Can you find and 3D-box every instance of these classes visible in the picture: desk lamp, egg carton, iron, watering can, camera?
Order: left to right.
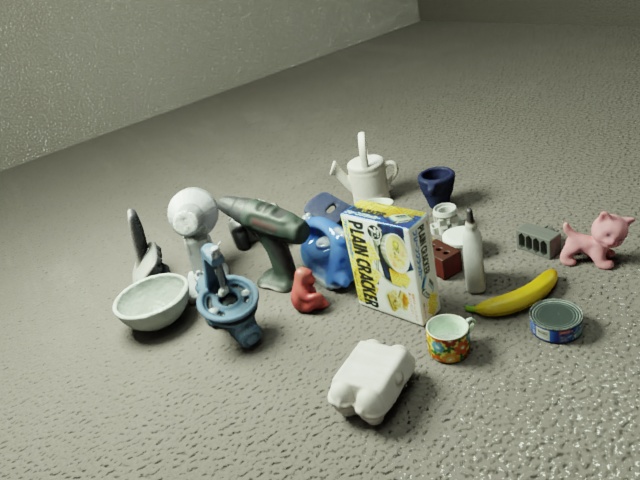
[{"bbox_3d":[-0.282,0.001,1.328,0.118,0.214,0.203,-15,29,-3],"label":"desk lamp"},{"bbox_3d":[-0.153,-0.036,1.456,0.143,0.101,0.136,-22,30,-14],"label":"camera"},{"bbox_3d":[0.012,0.005,1.273,0.119,0.142,0.257,-27,32,-23],"label":"iron"},{"bbox_3d":[0.115,-0.188,1.513,0.173,0.194,0.100,-18,29,-8],"label":"watering can"},{"bbox_3d":[0.086,0.226,0.926,0.107,0.069,0.150,7,35,32],"label":"egg carton"}]

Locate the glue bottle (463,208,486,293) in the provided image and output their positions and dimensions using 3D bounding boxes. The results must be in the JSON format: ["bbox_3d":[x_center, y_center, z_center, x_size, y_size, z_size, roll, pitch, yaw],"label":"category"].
[{"bbox_3d":[0.295,0.014,1.104,0.037,0.173,0.078,-3,31,18],"label":"glue bottle"}]

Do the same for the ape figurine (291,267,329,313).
[{"bbox_3d":[-0.027,0.098,1.176,0.076,0.092,0.077,-11,29,5],"label":"ape figurine"}]

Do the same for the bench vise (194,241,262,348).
[{"bbox_3d":[-0.211,0.094,1.129,0.206,0.220,0.122,11,37,37],"label":"bench vise"}]

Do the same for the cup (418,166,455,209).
[{"bbox_3d":[0.290,-0.117,1.418,0.091,0.095,0.118,0,32,23],"label":"cup"}]

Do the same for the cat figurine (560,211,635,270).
[{"bbox_3d":[0.533,-0.010,1.104,0.127,0.118,0.067,4,34,29],"label":"cat figurine"}]

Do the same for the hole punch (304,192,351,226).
[{"bbox_3d":[0.027,-0.065,1.440,0.100,0.091,0.109,8,35,33],"label":"hole punch"}]

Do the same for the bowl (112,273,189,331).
[{"bbox_3d":[-0.357,0.147,1.247,0.167,0.075,0.167,-10,29,6],"label":"bowl"}]

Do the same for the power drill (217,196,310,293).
[{"bbox_3d":[-0.115,0.006,1.255,0.228,0.209,0.076,8,36,34],"label":"power drill"}]

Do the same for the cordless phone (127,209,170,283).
[{"bbox_3d":[-0.431,0.028,1.373,0.094,0.185,0.147,-21,30,-13],"label":"cordless phone"}]
